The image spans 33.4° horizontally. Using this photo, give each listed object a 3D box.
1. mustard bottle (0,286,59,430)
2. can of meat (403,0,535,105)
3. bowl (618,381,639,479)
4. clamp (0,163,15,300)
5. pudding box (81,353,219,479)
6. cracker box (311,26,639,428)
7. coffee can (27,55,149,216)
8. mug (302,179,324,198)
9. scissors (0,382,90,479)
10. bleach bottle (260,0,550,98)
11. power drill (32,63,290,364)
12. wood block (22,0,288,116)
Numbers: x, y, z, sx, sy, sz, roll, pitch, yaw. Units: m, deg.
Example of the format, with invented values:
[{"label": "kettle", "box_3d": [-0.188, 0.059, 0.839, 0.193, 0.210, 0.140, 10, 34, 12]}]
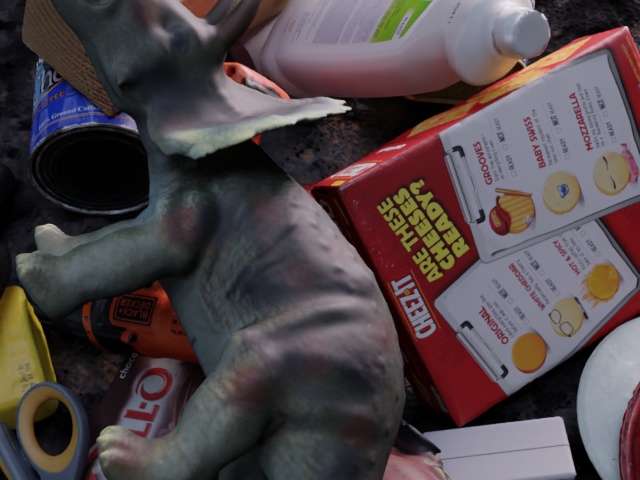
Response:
[{"label": "mustard bottle", "box_3d": [-0.273, 0.103, 0.696, 0.191, 0.058, 0.096, -21, 54, -7]}, {"label": "can of meat", "box_3d": [0.113, -0.153, 0.826, 0.102, 0.057, 0.084, 7, 55, 12]}, {"label": "bowl", "box_3d": [0.251, 0.123, 0.585, 0.162, 0.055, 0.162, 2, 72, -6]}, {"label": "clamp", "box_3d": [-0.256, 0.013, 0.732, 0.164, 0.036, 0.210, -37, 34, -20]}, {"label": "pudding box", "box_3d": [-0.096, 0.119, 0.668, 0.090, 0.039, 0.113, 11, 56, 25]}, {"label": "cracker box", "box_3d": [0.126, -0.012, 0.668, 0.213, 0.072, 0.164, -30, 100, -13]}, {"label": "coffee can", "box_3d": [-0.163, -0.104, 0.798, 0.103, 0.103, 0.140, -8, 55, 2]}, {"label": "mug", "box_3d": [-0.005, 0.001, 0.723, 0.081, 0.093, 0.117, -19, 19, -12]}, {"label": "scissors", "box_3d": [-0.140, 0.166, 0.624, 0.202, 0.016, 0.096, 42, 90, 17]}, {"label": "bleach bottle", "box_3d": [0.057, -0.138, 0.733, 0.251, 0.068, 0.102, 21, 81, 57]}, {"label": "power drill", "box_3d": [-0.100, -0.017, 0.681, 0.185, 0.057, 0.187, 6, 78, 37]}, {"label": "wood block", "box_3d": [-0.100, -0.187, 0.758, 0.090, 0.091, 0.205, 40, 51, 10]}]
